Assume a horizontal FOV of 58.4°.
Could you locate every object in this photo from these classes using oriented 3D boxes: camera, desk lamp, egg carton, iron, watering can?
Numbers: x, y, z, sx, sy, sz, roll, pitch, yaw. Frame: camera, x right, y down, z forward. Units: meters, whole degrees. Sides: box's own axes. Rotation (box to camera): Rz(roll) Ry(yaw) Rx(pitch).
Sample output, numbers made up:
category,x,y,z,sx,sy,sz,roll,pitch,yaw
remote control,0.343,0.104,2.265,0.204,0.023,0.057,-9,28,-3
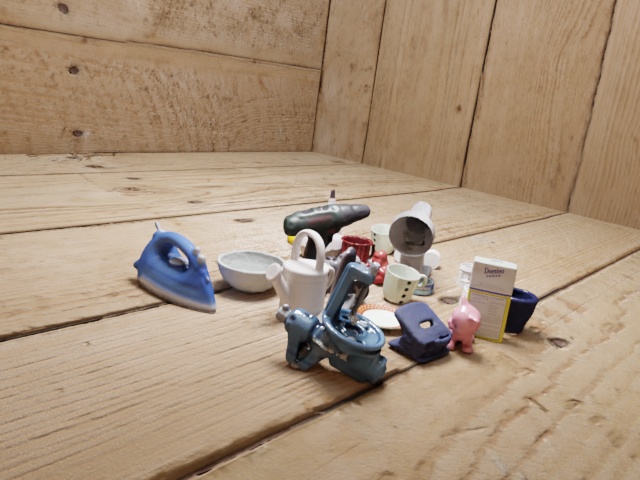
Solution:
category,x,y,z,sx,sy,sz,roll,pitch,yaw
camera,0.058,0.091,1.390,0.143,0.101,0.136,3,16,-15
desk lamp,0.256,0.008,1.568,0.117,0.213,0.204,12,16,16
egg carton,0.016,0.018,1.688,0.151,0.069,0.107,-8,22,-44
iron,-0.307,0.054,1.276,0.257,0.141,0.119,20,20,38
watering can,-0.036,0.075,1.230,0.100,0.194,0.173,15,17,25

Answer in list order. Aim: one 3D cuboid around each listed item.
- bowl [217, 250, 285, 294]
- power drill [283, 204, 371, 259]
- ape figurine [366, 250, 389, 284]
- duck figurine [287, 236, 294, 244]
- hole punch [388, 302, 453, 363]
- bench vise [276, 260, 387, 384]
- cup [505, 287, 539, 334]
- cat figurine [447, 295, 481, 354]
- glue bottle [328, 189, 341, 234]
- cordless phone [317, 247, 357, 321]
category,x,y,z,sx,sy,sz,roll,pitch,yaw
bowl,-0.164,0.083,1.364,0.167,0.075,0.167,7,16,-2
power drill,0.014,0.005,1.474,0.230,0.208,0.075,1,17,-22
ape figurine,0.156,0.070,1.525,0.076,0.092,0.077,2,16,-19
duck figurine,-0.061,-0.032,1.801,0.077,0.086,0.104,5,16,-8
hole punch,0.207,0.183,1.149,0.109,0.091,0.100,-7,21,-42
bench vise,0.024,0.134,0.997,0.207,0.220,0.121,7,16,-1
cup,0.445,0.162,1.325,0.091,0.095,0.118,8,16,2
cat figurine,0.299,0.168,1.192,0.067,0.118,0.128,10,16,10
glue bottle,0.034,-0.078,1.846,0.078,0.173,0.037,3,16,-15
cordless phone,0.031,0.112,1.144,0.094,0.185,0.148,10,16,10
